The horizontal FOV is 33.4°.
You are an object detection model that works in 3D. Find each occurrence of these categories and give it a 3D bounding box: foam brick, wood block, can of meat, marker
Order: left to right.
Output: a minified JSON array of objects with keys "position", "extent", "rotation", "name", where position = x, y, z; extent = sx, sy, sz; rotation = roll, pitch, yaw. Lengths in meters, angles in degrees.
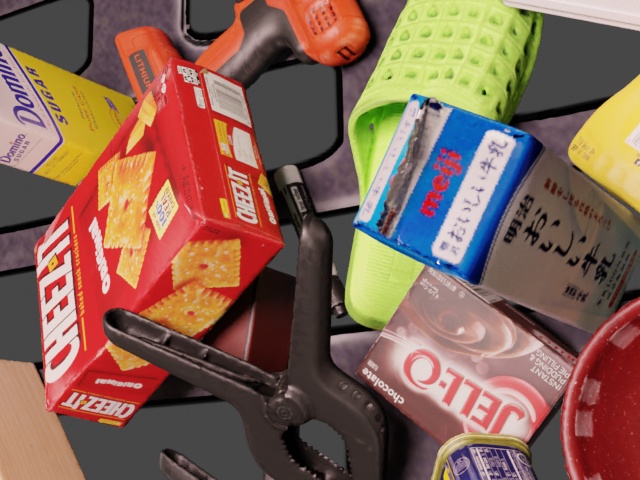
[{"position":[-0.241,0.198,0.817],"extent":[0.090,0.090,0.206],"rotation":[-43,60,17],"name":"wood block"},{"position":[-0.053,0.058,0.755],"extent":[0.051,0.052,0.078],"rotation":[2,78,32],"name":"foam brick"},{"position":[-0.005,0.001,0.758],"extent":[0.020,0.020,0.121],"rotation":[-32,64,22],"name":"marker"},{"position":[0.094,0.174,0.593],"extent":[0.084,0.057,0.102],"rotation":[-106,24,-63],"name":"can of meat"}]

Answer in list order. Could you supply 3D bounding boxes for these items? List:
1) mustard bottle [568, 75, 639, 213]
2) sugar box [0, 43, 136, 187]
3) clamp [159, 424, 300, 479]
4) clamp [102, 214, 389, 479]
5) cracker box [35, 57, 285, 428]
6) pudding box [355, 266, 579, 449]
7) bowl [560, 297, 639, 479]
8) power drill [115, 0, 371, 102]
[{"position":[0.236,-0.096,0.605],"extent":[0.096,0.058,0.192],"rotation":[43,103,31],"name":"mustard bottle"},{"position":[-0.201,-0.090,0.808],"extent":[0.048,0.176,0.093],"rotation":[-39,61,19],"name":"sugar box"},{"position":[-0.030,0.181,0.719],"extent":[0.120,0.039,0.171],"rotation":[-45,65,20],"name":"clamp"},{"position":[-0.029,0.095,0.662],"extent":[0.165,0.036,0.210],"rotation":[-17,112,24],"name":"clamp"},{"position":[-0.123,0.003,0.750],"extent":[0.214,0.072,0.164],"rotation":[-47,41,31],"name":"cracker box"},{"position":[0.091,0.078,0.648],"extent":[0.114,0.039,0.090],"rotation":[38,108,22],"name":"pudding box"},{"position":[0.215,0.104,0.572],"extent":[0.162,0.055,0.162],"rotation":[-8,74,31],"name":"bowl"},{"position":[-0.067,-0.175,0.816],"extent":[0.188,0.057,0.184],"rotation":[-33,63,22],"name":"power drill"}]
